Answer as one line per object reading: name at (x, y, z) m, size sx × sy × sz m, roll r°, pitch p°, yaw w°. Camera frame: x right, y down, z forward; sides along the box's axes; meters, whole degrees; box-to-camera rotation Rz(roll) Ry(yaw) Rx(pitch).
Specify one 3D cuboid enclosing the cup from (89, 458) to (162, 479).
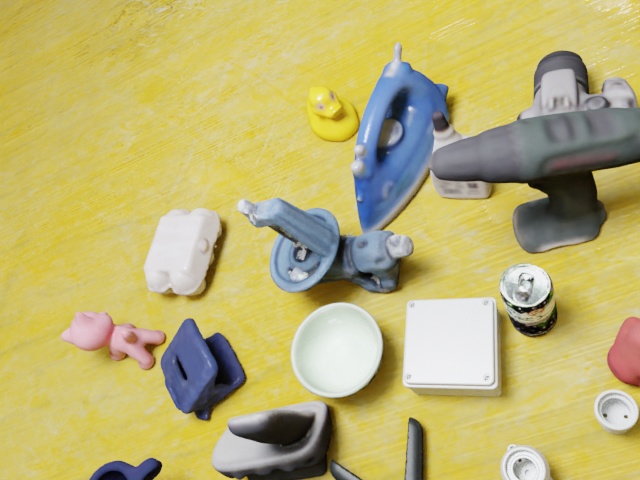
cup at (-0.235, 0.331, 0.745) m, size 0.118 × 0.095 × 0.091 m, roll -43°, pitch 54°, yaw -1°

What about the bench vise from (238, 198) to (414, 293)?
bench vise at (0.005, -0.007, 0.737) m, size 0.207 × 0.220 × 0.121 m, roll -20°, pitch 57°, yaw 15°

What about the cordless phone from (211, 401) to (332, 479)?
cordless phone at (-0.076, 0.226, 0.670) m, size 0.147 × 0.186 × 0.094 m, roll -19°, pitch 57°, yaw 15°

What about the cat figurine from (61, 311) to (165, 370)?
cat figurine at (-0.324, 0.145, 0.877) m, size 0.127 × 0.118 × 0.067 m, roll 4°, pitch 65°, yaw 27°

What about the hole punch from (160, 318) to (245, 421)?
hole punch at (-0.176, 0.181, 0.801) m, size 0.101 × 0.091 × 0.108 m, roll -40°, pitch 54°, yaw 1°

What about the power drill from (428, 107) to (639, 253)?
power drill at (0.257, -0.066, 0.655) m, size 0.229 × 0.209 × 0.075 m, roll -16°, pitch 58°, yaw 18°

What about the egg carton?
egg carton at (-0.218, 0.018, 0.924) m, size 0.107 × 0.070 × 0.150 m, roll -1°, pitch 63°, yaw 25°

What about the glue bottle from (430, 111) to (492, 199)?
glue bottle at (0.173, -0.110, 0.741) m, size 0.078 × 0.174 × 0.037 m, roll 5°, pitch 66°, yaw 28°

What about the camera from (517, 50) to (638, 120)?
camera at (0.334, -0.188, 0.752) m, size 0.142 × 0.101 × 0.137 m, roll -3°, pitch 62°, yaw 25°

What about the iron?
iron at (0.093, -0.145, 0.819) m, size 0.118 × 0.142 × 0.258 m, roll 12°, pitch 70°, yaw 31°

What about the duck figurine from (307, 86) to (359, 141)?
duck figurine at (0.009, -0.217, 0.934) m, size 0.077 × 0.086 × 0.104 m, roll -44°, pitch 54°, yaw -2°

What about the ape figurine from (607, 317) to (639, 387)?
ape figurine at (0.336, 0.112, 0.591) m, size 0.076 × 0.092 × 0.077 m, roll -17°, pitch 57°, yaw 17°
